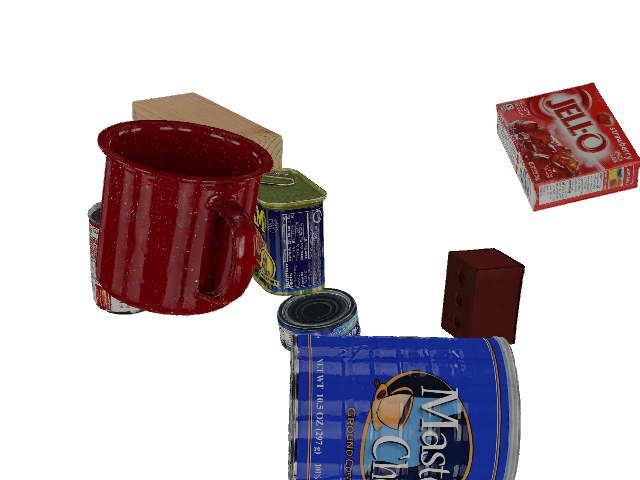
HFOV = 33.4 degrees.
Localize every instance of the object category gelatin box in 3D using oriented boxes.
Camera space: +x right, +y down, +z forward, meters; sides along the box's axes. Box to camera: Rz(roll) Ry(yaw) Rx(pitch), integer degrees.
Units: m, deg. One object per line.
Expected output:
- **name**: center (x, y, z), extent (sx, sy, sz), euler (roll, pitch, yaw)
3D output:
- **gelatin box**: center (0.168, -0.066, 0.733), extent (0.073, 0.089, 0.030), euler (-13, -44, -1)

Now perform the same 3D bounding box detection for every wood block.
- **wood block**: center (-0.139, -0.105, 1.276), extent (0.090, 0.090, 0.206), euler (-13, 28, -33)

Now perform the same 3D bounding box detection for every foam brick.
- **foam brick**: center (0.146, 0.052, 0.971), extent (0.051, 0.078, 0.053), euler (-5, 20, -23)

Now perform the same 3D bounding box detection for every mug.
- **mug**: center (-0.070, -0.007, 0.569), extent (0.093, 0.081, 0.117), euler (-8, 29, -39)

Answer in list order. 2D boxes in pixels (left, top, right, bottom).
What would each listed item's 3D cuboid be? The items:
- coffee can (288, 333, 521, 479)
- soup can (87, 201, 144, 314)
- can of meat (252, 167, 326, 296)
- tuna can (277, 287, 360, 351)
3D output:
- **coffee can**: center (0.050, 0.113, 0.696), extent (0.140, 0.103, 0.103), euler (1, 0, -2)
- **soup can**: center (-0.201, 0.016, 1.092), extent (0.068, 0.102, 0.068), euler (2, 26, -1)
- **can of meat**: center (-0.033, -0.008, 0.904), extent (0.057, 0.084, 0.102), euler (-9, 21, -19)
- **tuna can**: center (-0.002, 0.084, 1.120), extent (0.086, 0.034, 0.086), euler (-7, 27, 3)
